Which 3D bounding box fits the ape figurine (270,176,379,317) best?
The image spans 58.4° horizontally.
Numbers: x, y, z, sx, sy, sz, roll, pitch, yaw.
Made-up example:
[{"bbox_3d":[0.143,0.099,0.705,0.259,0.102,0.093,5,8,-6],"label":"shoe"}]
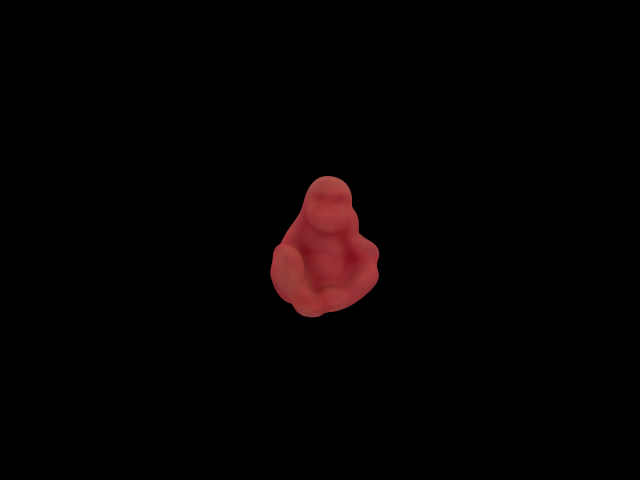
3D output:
[{"bbox_3d":[0.004,0.001,0.400,0.078,0.092,0.076,-1,5,-7],"label":"ape figurine"}]
